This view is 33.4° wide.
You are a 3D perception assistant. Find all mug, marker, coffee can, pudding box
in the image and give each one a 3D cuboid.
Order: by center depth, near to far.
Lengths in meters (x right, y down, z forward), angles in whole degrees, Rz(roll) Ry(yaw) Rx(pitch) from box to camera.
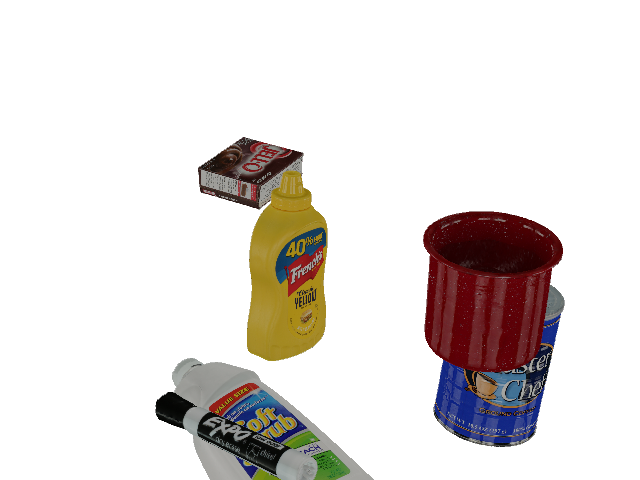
[{"bbox_3d":[-0.053,0.115,0.627,0.121,0.020,0.020,17,10,37],"label":"marker"},{"bbox_3d":[0.111,0.031,0.741,0.093,0.081,0.117,-6,29,-14],"label":"mug"},{"bbox_3d":[0.170,0.111,1.027,0.103,0.140,0.103,6,22,-3],"label":"coffee can"},{"bbox_3d":[-0.086,-0.086,1.335,0.090,0.039,0.113,16,34,23],"label":"pudding box"}]

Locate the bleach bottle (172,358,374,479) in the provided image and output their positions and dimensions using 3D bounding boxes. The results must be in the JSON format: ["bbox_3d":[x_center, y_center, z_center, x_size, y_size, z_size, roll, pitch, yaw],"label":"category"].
[{"bbox_3d":[-0.056,0.167,0.847,0.102,0.068,0.251,-22,34,-27],"label":"bleach bottle"}]

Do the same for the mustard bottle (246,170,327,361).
[{"bbox_3d":[-0.032,0.021,1.092,0.058,0.192,0.096,20,28,37],"label":"mustard bottle"}]
